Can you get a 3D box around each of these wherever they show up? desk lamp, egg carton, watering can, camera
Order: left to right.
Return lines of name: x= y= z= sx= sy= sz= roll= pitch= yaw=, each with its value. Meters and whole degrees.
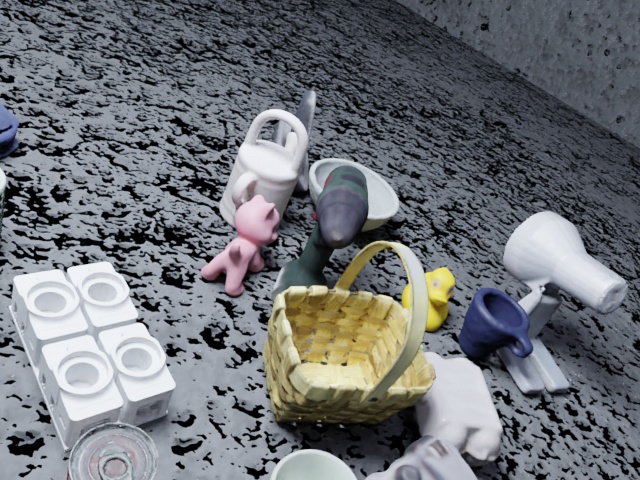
watering can: x=-0.078 y=-0.115 z=0.877 sx=0.101 sy=0.194 sz=0.173 roll=20 pitch=36 yaw=-10
camera: x=0.119 y=0.284 z=0.583 sx=0.144 sy=0.100 sz=0.136 roll=-13 pitch=51 yaw=-43
egg carton: x=0.165 y=0.213 z=0.729 sx=0.107 sy=0.069 sz=0.150 roll=13 pitch=37 yaw=-19
desk lamp: x=0.353 y=0.092 z=0.879 sx=0.118 sy=0.213 sz=0.203 roll=4 pitch=41 yaw=-28

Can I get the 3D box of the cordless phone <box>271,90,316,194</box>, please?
cordless phone: x=-0.036 y=-0.188 z=1.006 sx=0.094 sy=0.185 sz=0.147 roll=16 pitch=37 yaw=-15

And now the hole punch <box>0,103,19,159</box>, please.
hole punch: x=-0.470 y=-0.160 z=0.769 sx=0.101 sy=0.091 sz=0.109 roll=27 pitch=35 yaw=0

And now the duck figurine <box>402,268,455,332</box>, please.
duck figurine: x=0.177 y=0.079 z=0.892 sx=0.077 sy=0.086 sz=0.104 roll=23 pitch=35 yaw=-6

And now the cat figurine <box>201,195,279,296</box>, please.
cat figurine: x=-0.099 y=-0.005 z=0.791 sx=0.067 sy=0.117 sz=0.128 roll=29 pitch=35 yaw=3

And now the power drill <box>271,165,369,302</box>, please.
power drill: x=0.007 y=0.003 z=0.772 sx=0.075 sy=0.208 sz=0.229 roll=23 pitch=35 yaw=-5

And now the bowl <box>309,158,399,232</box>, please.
bowl: x=0.049 y=-0.067 z=1.003 sx=0.168 sy=0.074 sz=0.167 roll=18 pitch=36 yaw=-13

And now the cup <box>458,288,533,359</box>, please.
cup: x=0.258 y=0.143 z=0.856 sx=0.092 sy=0.095 sz=0.117 roll=-3 pitch=45 yaw=-35
